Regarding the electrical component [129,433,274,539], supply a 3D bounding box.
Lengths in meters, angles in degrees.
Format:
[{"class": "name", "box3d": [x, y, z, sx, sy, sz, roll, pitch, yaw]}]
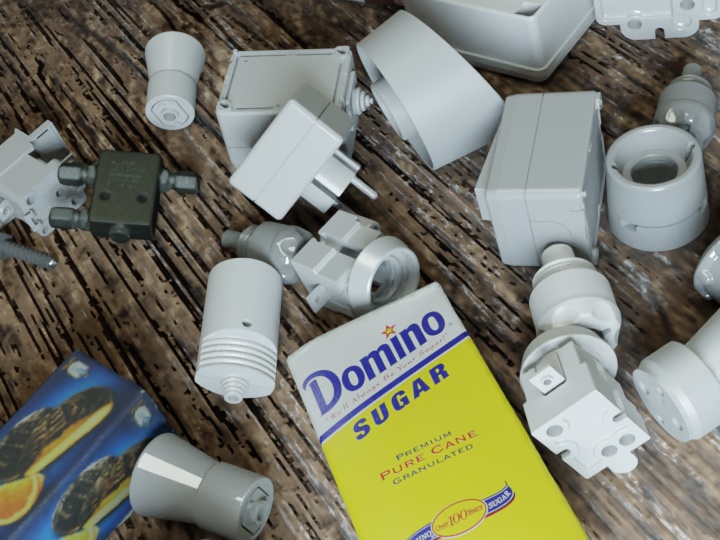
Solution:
[{"class": "electrical component", "box3d": [-0.077, 0.112, 0.542, 0.065, 0.044, 0.044, 14, 57, 24]}]

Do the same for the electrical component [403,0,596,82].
[{"class": "electrical component", "box3d": [0.102, -0.190, 0.726, 0.109, 0.056, 0.108, 22, 61, 33]}]

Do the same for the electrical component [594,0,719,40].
[{"class": "electrical component", "box3d": [0.194, -0.188, 0.692, 0.078, 0.058, 0.057, 1, 54, 21]}]

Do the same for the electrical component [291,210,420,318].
[{"class": "electrical component", "box3d": [0.000, 0.000, 0.608, 0.055, 0.048, 0.066, 22, 61, 42]}]

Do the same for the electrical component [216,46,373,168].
[{"class": "electrical component", "box3d": [-0.038, -0.103, 0.703, 0.096, 0.061, 0.061, 0, 51, 10]}]

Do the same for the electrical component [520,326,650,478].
[{"class": "electrical component", "box3d": [0.103, 0.059, 0.513, 0.048, 0.066, 0.055, -39, 30, 21]}]

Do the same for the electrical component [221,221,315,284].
[{"class": "electrical component", "box3d": [-0.057, -0.013, 0.646, 0.061, 0.035, 0.035, 14, 57, 32]}]

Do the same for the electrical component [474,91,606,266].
[{"class": "electrical component", "box3d": [0.105, -0.056, 0.606, 0.061, 0.061, 0.096, 1, 51, 20]}]

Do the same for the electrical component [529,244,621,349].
[{"class": "electrical component", "box3d": [0.109, 0.014, 0.558, 0.043, 0.043, 0.062, -14, 46, 8]}]

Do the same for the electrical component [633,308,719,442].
[{"class": "electrical component", "box3d": [0.164, 0.049, 0.507, 0.055, 0.045, 0.045, -32, 48, -8]}]

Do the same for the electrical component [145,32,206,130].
[{"class": "electrical component", "box3d": [-0.135, -0.134, 0.774, 0.044, 0.044, 0.065, -11, 53, 11]}]

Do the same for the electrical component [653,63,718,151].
[{"class": "electrical component", "box3d": [0.192, -0.097, 0.630, 0.035, 0.035, 0.061, 3, 50, 22]}]

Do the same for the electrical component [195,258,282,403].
[{"class": "electrical component", "box3d": [-0.067, 0.038, 0.600, 0.043, 0.043, 0.081, -9, 49, 12]}]

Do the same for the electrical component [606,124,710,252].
[{"class": "electrical component", "box3d": [0.162, -0.046, 0.587, 0.055, 0.047, 0.055, -10, 48, 12]}]

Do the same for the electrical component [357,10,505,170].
[{"class": "electrical component", "box3d": [0.044, -0.111, 0.654, 0.064, 0.099, 0.099, -32, 47, 1]}]

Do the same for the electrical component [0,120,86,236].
[{"class": "electrical component", "box3d": [-0.228, -0.059, 0.742, 0.064, 0.042, 0.081, 29, 66, 34]}]

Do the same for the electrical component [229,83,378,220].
[{"class": "electrical component", "box3d": [-0.026, -0.060, 0.646, 0.065, 0.077, 0.047, -49, 8, 23]}]

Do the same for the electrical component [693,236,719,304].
[{"class": "electrical component", "box3d": [0.200, 0.009, 0.530, 0.048, 0.048, 0.062, -32, 55, -8]}]
